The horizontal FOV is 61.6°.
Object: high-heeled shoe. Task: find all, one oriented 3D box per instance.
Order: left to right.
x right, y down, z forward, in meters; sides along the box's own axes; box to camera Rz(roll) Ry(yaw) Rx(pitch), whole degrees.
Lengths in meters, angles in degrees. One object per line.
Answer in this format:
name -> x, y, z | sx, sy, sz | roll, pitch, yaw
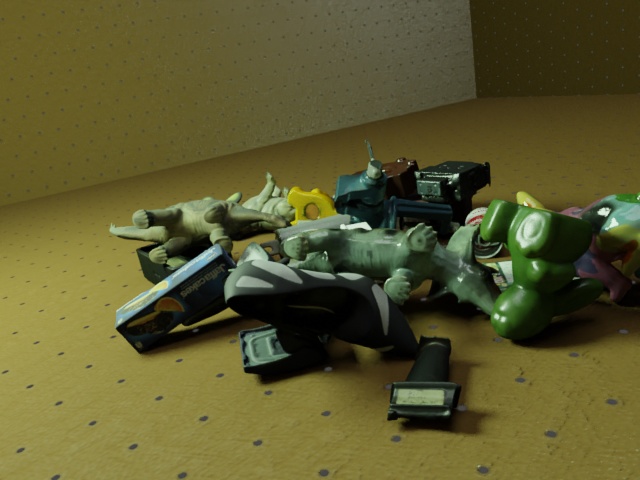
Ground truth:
high-heeled shoe -> 0.006, 0.095, 0.661 | 0.249, 0.086, 0.145 | 30, 28, 9

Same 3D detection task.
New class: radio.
radio -> -0.276, 0.048, 1.104 | 0.131, 0.073, 0.230 | -22, 22, -31

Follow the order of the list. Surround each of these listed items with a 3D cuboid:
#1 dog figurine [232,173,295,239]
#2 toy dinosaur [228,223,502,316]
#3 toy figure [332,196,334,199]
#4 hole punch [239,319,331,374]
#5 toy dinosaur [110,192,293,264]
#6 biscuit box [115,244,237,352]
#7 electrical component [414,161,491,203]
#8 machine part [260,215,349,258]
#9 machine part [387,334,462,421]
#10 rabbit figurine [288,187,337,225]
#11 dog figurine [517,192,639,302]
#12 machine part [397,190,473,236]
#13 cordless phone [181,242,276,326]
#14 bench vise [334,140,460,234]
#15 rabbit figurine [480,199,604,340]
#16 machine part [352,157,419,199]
dog figurine -> -0.142, -0.045, 1.332 | 0.190, 0.121, 0.173 | -45, 57, -8
toy dinosaur -> 0.081, 0.031, 0.809 | 0.405, 0.131, 0.192 | 5, 2, 24
toy figure -> 0.033, -0.092, 1.394 | 0.154, 0.057, 0.064 | -12, 24, -20
hole punch -> -0.053, 0.131, 0.743 | 0.116, 0.092, 0.142 | 17, 10, -16
toy dinosaur -> -0.268, -0.027, 1.065 | 0.472, 0.105, 0.198 | -1, 14, 20
biscuit box -> -0.223, 0.089, 0.854 | 0.203, 0.062, 0.059 | -36, 25, -4
electrical component -> 0.258, -0.117, 1.075 | 0.134, 0.058, 0.115 | -24, 21, -38
machine part -> -0.002, -0.003, 1.110 | 0.243, 0.079, 0.079 | -13, 18, -14
machine part -> 0.122, 0.158, 0.614 | 0.084, 0.039, 0.139 | -12, 18, 21
rabbit figurine -> 0.010, -0.066, 1.245 | 0.162, 0.121, 0.173 | -8, -1, 9
dog figurine -> 0.364, -0.020, 0.772 | 0.108, 0.191, 0.219 | -37, 53, -26
machine part -> 0.219, -0.071, 1.182 | 0.201, 0.087, 0.201 | 2, 23, 34
cordless phone -> -0.158, 0.086, 0.927 | 0.184, 0.088, 0.147 | -27, 22, -12
bench vise -> 0.146, -0.053, 1.007 | 0.241, 0.223, 0.129 | 6, 32, 1
rabbit figurine -> 0.275, 0.045, 0.694 | 0.159, 0.170, 0.121 | 10, 9, -29
machine part -> 0.128, -0.122, 1.149 | 0.179, 0.056, 0.179 | -18, 17, 5
